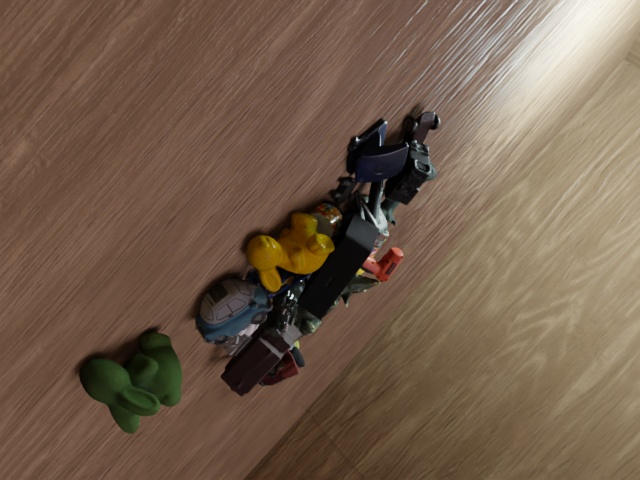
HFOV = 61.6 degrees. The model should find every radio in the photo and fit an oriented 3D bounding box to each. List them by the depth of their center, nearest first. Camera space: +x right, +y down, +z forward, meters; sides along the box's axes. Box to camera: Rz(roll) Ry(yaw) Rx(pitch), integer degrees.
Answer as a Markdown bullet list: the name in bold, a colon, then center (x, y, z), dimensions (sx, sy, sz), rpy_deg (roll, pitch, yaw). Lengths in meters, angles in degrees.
- **radio**: center (0.041, 0.058, 1.202), dimensions (0.229, 0.073, 0.131), rpy_deg (-55, -177, 33)

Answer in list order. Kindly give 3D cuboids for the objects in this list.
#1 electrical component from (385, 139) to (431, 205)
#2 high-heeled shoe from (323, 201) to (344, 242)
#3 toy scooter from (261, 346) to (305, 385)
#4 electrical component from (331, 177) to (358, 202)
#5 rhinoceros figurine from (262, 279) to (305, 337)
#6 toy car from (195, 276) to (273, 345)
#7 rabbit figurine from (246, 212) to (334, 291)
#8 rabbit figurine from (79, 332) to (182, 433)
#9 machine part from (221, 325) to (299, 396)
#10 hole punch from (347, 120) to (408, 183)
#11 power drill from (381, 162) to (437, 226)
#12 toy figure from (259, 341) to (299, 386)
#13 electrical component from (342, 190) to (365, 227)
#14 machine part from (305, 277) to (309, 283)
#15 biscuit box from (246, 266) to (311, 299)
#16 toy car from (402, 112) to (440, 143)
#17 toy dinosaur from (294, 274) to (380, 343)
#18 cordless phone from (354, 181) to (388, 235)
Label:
- **electrical component**: center (0.199, -0.151, 1.254), dimensions (0.134, 0.058, 0.115), rpy_deg (-54, -160, 42)
- **high-heeled shoe**: center (-0.003, -0.004, 1.311), dimensions (0.145, 0.086, 0.248), rpy_deg (-13, 139, 12)
- **toy scooter**: center (-0.114, 0.360, 1.510), dimensions (0.135, 0.075, 0.183), rpy_deg (-23, 166, -13)
- **electrical component**: center (0.058, -0.117, 1.237), dimensions (0.063, 0.021, 0.094), rpy_deg (-54, 160, 18)
- **rhinoceros figurine**: center (-0.084, 0.157, 1.299), dimensions (0.112, 0.073, 0.190), rpy_deg (111, 2, -47)
- **toy car**: center (-0.188, 0.131, 1.099), dimensions (0.162, 0.109, 0.102), rpy_deg (-31, 135, -14)
- **rabbit figurine**: center (-0.085, 0.023, 1.113), dimensions (0.173, 0.122, 0.162), rpy_deg (-4, 144, -44)
- **rabbit figurine**: center (-0.342, 0.259, 0.956), dimensions (0.121, 0.159, 0.170), rpy_deg (-45, 148, 24)
- **machine part**: center (-0.156, 0.292, 1.403), dimensions (0.201, 0.087, 0.201), rpy_deg (-48, -179, 11)
- **hole punch**: center (0.123, -0.177, 1.161), dimensions (0.116, 0.092, 0.142), rpy_deg (-38, 163, -16)
- **power drill**: center (0.244, -0.139, 1.510), dimensions (0.207, 0.086, 0.232), rpy_deg (-47, 160, 11)
- **toy figure**: center (-0.141, 0.376, 1.700), dimensions (0.180, 0.082, 0.089), rpy_deg (-53, -179, -7)
- **electrical component**: center (0.080, -0.053, 1.266), dimensions (0.048, 0.119, 0.075), rpy_deg (-11, -166, 12)
- **machine part**: center (-0.043, 0.135, 1.449), dimensions (0.139, 0.084, 0.039), rpy_deg (-45, 180, 22)
- **biscuit box**: center (-0.084, 0.076, 1.251), dimensions (0.202, 0.059, 0.062), rpy_deg (-28, 153, -46)
- **toy car**: center (0.220, -0.234, 1.309), dimensions (0.089, 0.053, 0.202), rpy_deg (-12, 144, -26)
- **toy dinosaur**: center (-0.017, 0.208, 1.593), dimensions (0.405, 0.131, 0.192), rpy_deg (-41, 161, 4)
- **cordless phone**: center (0.140, -0.109, 1.359), dimensions (0.146, 0.089, 0.184), rpy_deg (-25, 128, -71)
